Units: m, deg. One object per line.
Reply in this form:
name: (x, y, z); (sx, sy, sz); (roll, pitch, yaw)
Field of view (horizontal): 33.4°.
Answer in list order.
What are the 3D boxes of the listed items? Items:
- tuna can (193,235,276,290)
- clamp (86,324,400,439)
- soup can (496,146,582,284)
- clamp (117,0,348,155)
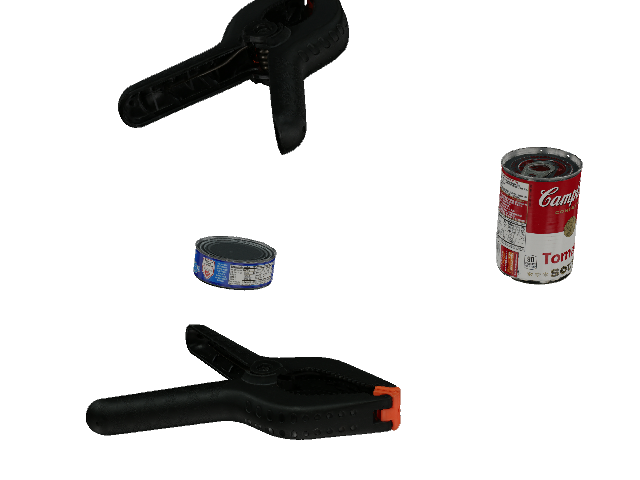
tuna can: (-0.091, 0.023, 1.126); (0.086, 0.034, 0.086); (7, 16, -2)
clamp: (-0.042, 0.104, 0.778); (0.210, 0.036, 0.164); (3, 19, 13)
soup can: (0.188, -0.021, 0.926); (0.068, 0.102, 0.068); (-1, 27, 1)
clamp: (-0.026, -0.108, 0.644); (0.120, 0.039, 0.171); (24, 53, 27)
